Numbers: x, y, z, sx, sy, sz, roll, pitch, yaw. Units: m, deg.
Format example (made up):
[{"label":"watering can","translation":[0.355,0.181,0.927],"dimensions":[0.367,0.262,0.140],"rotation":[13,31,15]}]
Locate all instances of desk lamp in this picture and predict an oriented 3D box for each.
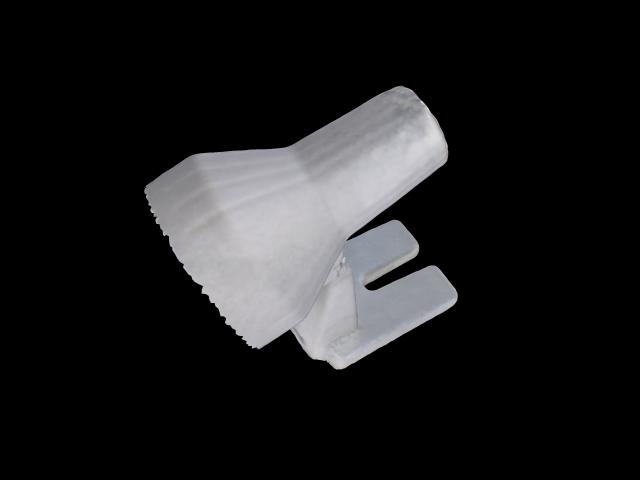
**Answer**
[{"label":"desk lamp","translation":[0.004,0.001,0.400],"dimensions":[0.203,0.214,0.117],"rotation":[-26,60,-16]}]
